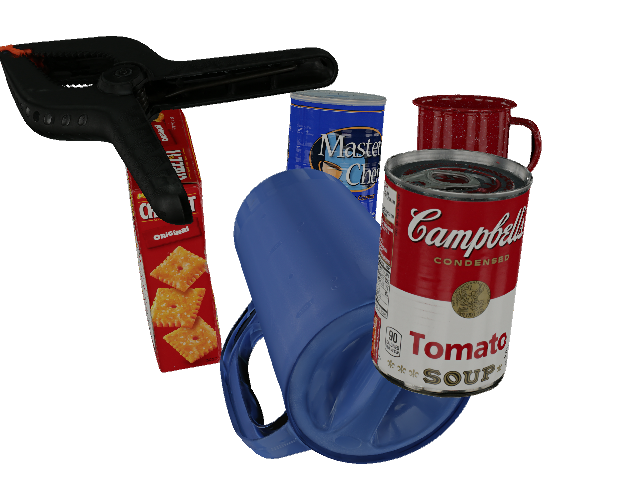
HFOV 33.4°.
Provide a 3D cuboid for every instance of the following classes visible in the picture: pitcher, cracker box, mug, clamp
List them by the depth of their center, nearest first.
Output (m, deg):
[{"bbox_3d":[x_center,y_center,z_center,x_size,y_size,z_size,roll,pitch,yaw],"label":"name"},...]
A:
[{"bbox_3d":[-0.105,-0.090,0.644,0.210,0.036,0.164,23,47,31],"label":"clamp"},{"bbox_3d":[0.002,0.047,0.791,0.149,0.145,0.243,3,26,-19],"label":"pitcher"},{"bbox_3d":[0.140,-0.085,0.965,0.117,0.081,0.093,4,16,13],"label":"mug"},{"bbox_3d":[-0.150,-0.003,1.071,0.072,0.214,0.164,-9,34,-10],"label":"cracker box"}]

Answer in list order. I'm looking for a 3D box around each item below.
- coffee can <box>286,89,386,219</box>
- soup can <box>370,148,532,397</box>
[{"bbox_3d":[0.014,-0.088,1.150,0.103,0.140,0.103,4,12,-1],"label":"coffee can"},{"bbox_3d":[0.060,0.014,0.508,0.068,0.102,0.068,3,21,-1],"label":"soup can"}]
